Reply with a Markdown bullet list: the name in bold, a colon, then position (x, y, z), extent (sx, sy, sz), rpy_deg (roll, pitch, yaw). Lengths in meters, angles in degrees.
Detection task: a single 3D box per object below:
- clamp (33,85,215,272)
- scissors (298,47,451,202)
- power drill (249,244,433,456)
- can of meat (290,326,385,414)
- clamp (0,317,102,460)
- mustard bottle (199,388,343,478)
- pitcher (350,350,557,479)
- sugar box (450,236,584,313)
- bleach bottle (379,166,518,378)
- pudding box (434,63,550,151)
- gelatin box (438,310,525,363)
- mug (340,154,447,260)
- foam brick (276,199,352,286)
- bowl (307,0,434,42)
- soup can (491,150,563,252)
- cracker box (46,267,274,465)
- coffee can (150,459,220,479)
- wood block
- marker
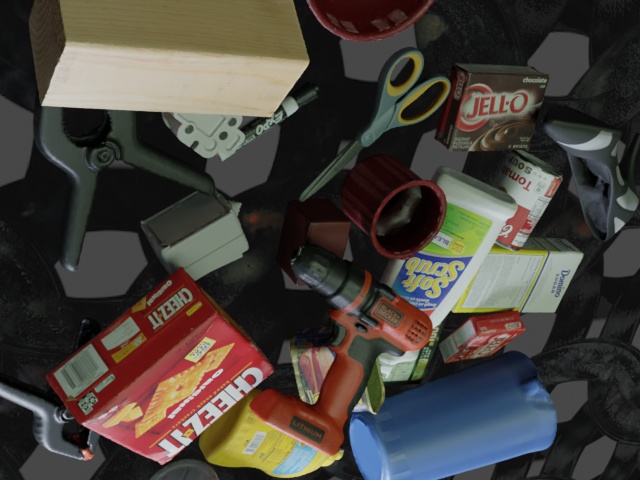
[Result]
- **clamp**: position (-0.205, -0.073, 0.964), extent (0.164, 0.036, 0.210), rpy_deg (-36, 130, -7)
- **scissors**: position (0.048, -0.126, 1.105), extent (0.201, 0.016, 0.096), rpy_deg (-33, 130, -10)
- **power drill**: position (0.007, 0.116, 1.106), extent (0.184, 0.057, 0.187), rpy_deg (33, 89, -24)
- **can of meat**: position (0.020, 0.146, 1.202), extent (0.084, 0.057, 0.102), rpy_deg (-6, 105, 21)
- **clamp**: position (-0.269, 0.165, 1.078), extent (0.120, 0.039, 0.171), rpy_deg (-18, 127, -25)
- **mustard bottle**: position (-0.043, 0.234, 1.256), extent (0.191, 0.058, 0.096), rpy_deg (24, 106, -40)
- **pitcher**: position (0.163, 0.239, 1.355), extent (0.242, 0.145, 0.149), rpy_deg (-14, 114, -20)
- **sugar box**: position (0.235, 0.042, 1.316), extent (0.175, 0.048, 0.093), rpy_deg (2, 120, -37)
- **bleach bottle**: position (0.123, 0.048, 1.210), extent (0.102, 0.068, 0.251), rpy_deg (25, 106, 2)
- **pudding box**: position (0.187, -0.145, 1.165), extent (0.113, 0.039, 0.090), rpy_deg (-5, 121, -30)
- **gelatin box**: position (0.201, 0.121, 1.327), extent (0.073, 0.030, 0.089), rpy_deg (-5, 155, -28)
- **mug**: position (0.077, -0.031, 1.141), extent (0.093, 0.082, 0.117), rpy_deg (-28, 131, -14)
- **foam brick**: position (-0.007, 0.001, 1.130), extent (0.051, 0.053, 0.078), rpy_deg (-5, 123, -30)
- **bowl**: position (0.043, -0.268, 0.981), extent (0.161, 0.055, 0.162), rpy_deg (-16, 127, -23)
- **soup can**: position (0.227, -0.047, 1.236), extent (0.068, 0.069, 0.102), rpy_deg (16, 109, -39)
- **cracker box**: position (-0.149, 0.134, 1.066), extent (0.164, 0.072, 0.213), rpy_deg (-39, 155, -4)
- **coffee can**: position (-0.134, 0.332, 1.233), extent (0.102, 0.103, 0.140), rpy_deg (-37, 133, -7)
- **wood block**: position (-0.127, -0.166, 0.891), extent (0.205, 0.091, 0.090), rpy_deg (-1, 153, -29)
- **marker**: position (-0.052, -0.118, 1.045), extent (0.121, 0.020, 0.020), rpy_deg (-35, 132, -9)
